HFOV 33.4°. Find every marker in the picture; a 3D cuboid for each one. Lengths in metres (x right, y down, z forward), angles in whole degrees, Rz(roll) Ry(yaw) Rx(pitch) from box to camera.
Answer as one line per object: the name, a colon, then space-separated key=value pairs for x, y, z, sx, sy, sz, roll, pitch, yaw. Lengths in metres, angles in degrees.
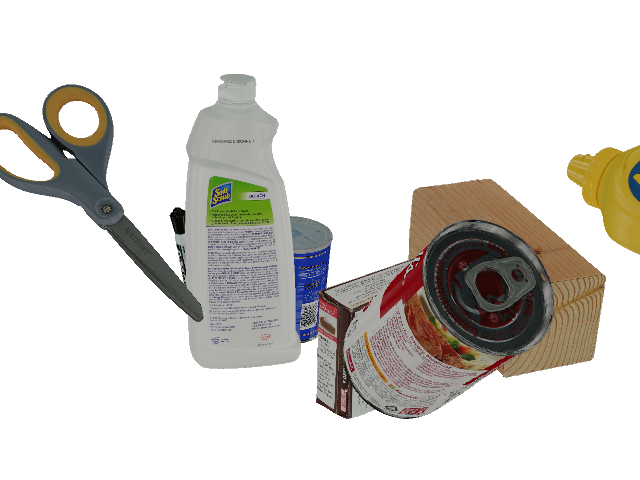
marker: x=-0.151 y=0.017 z=1.206 sx=0.020 sy=0.121 sz=0.020 roll=-6 pitch=30 yaw=3

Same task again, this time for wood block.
wood block: x=0.164 y=0.027 z=0.988 sx=0.090 sy=0.090 sz=0.206 roll=-8 pitch=29 yaw=-17

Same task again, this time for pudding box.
pudding box: x=0.050 y=0.066 z=0.756 sx=0.113 sy=0.090 sz=0.039 roll=-18 pitch=29 yaw=-37

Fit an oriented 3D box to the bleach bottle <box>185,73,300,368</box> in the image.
bleach bottle: x=-0.064 y=-0.016 z=0.914 sx=0.102 sy=0.251 sz=0.068 roll=-3 pitch=22 yaw=-15

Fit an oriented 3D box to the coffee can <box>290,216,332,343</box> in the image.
coffee can: x=-0.041 y=0.052 z=1.416 sx=0.103 sy=0.140 sz=0.103 roll=4 pitch=25 yaw=-2

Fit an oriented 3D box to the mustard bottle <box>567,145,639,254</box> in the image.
mustard bottle: x=0.235 y=-0.017 z=0.660 sx=0.096 sy=0.058 sz=0.192 roll=-29 pitch=38 yaw=-32

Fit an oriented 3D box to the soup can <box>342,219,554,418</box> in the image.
soup can: x=0.060 y=0.042 z=0.529 sx=0.068 sy=0.068 sz=0.102 roll=0 pitch=-26 yaw=-23

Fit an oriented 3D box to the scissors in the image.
scissors: x=-0.132 y=-0.035 z=0.693 sx=0.202 sy=0.096 sz=0.016 roll=32 pitch=-27 yaw=12
